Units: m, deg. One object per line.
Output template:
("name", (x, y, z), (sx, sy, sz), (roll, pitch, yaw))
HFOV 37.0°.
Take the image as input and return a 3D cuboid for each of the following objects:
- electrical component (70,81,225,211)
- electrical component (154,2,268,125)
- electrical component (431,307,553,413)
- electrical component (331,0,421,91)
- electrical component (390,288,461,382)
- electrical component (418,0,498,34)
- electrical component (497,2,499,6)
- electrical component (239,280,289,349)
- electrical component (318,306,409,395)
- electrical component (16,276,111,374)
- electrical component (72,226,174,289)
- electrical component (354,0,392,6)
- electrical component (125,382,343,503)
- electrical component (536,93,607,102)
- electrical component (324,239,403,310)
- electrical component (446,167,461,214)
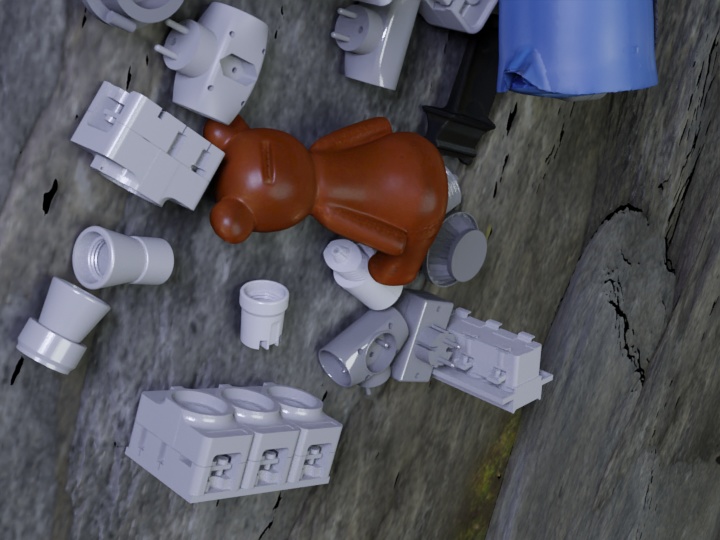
("electrical component", (-0.148, -0.081, 0.747), (0.089, 0.050, 0.055), (34, 82, -49))
("electrical component", (-0.111, -0.151, 0.758), (0.079, 0.043, 0.077), (19, 94, -50))
("electrical component", (0.119, 0.085, 1.061), (0.079, 0.121, 0.063), (-18, 118, -42))
("electrical component", (0.006, -0.191, 0.866), (0.079, 0.044, 0.077), (4, 105, -48))
("electrical component", (0.065, 0.069, 1.031), (0.047, 0.076, 0.083), (8, 102, -49))
("electrical component", (0.066, -0.244, 0.892), (0.095, 0.059, 0.053), (38, 79, -49))
("electrical component", (0.155, -0.272, 0.974), (0.096, 0.061, 0.061), (-20, 122, -40))
("electrical component", (-0.080, 0.037, 0.888), (0.040, 0.040, 0.046), (-19, 127, -41))
("electrical component", (0.007, 0.082, 0.999), (0.077, 0.044, 0.079), (-38, 133, -29))
("electrical component", (-0.207, 0.039, 0.747), (0.045, 0.045, 0.055), (36, 81, -49))
("electrical component", (-0.167, -0.007, 0.772), (0.065, 0.044, 0.044), (4, 106, -53))
("electrical component", (-0.007, -0.238, 0.793), (0.050, 0.089, 0.055), (-49, 137, -19))
("electrical component", (-0.099, 0.133, 0.875), (0.150, 0.089, 0.061), (4, 105, -48))
("electrical component", (0.182, -0.193, 1.015), (0.059, 0.095, 0.053), (-12, 117, -44))
("electrical component", (0.000, 0.000, 0.952), (0.081, 0.043, 0.043), (39, 78, -49))
("electrical component", (0.061, -0.065, 0.987), (0.081, 0.043, 0.043), (-37, 132, -29))
